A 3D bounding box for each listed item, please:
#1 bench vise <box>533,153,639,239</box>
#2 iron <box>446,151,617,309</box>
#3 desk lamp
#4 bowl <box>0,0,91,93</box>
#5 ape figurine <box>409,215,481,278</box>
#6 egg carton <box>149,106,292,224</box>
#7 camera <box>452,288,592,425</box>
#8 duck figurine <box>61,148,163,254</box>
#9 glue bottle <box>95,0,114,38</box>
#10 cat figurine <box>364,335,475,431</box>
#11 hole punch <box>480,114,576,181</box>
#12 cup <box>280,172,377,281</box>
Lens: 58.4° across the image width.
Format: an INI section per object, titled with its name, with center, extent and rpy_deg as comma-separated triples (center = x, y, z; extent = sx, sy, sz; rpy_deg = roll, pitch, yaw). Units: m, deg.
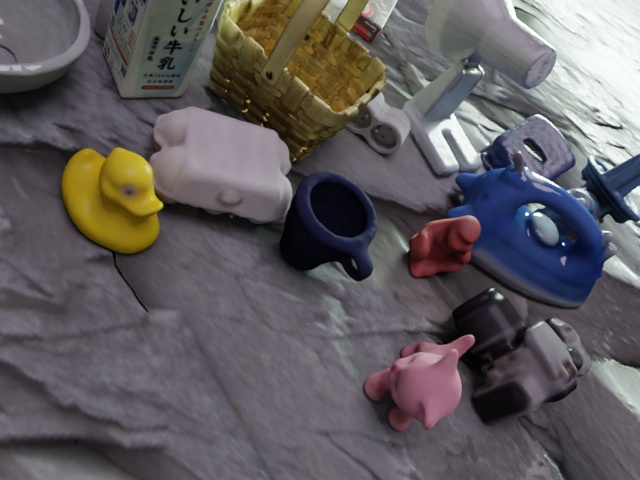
[bench vise]
center = 0.432, -0.069, 0.829
extent = 0.121, 0.219, 0.208
rpy_deg = 46, 47, 3
[iron]
center = 0.299, -0.009, 0.755
extent = 0.259, 0.141, 0.119
rpy_deg = 33, 48, -10
[desk lamp]
center = 0.212, -0.233, 0.801
extent = 0.118, 0.213, 0.203
rpy_deg = -13, 68, -38
[bowl]
center = -0.308, -0.195, 0.535
extent = 0.168, 0.074, 0.167
rpy_deg = 17, 52, -23
[ape figurine]
center = 0.154, 0.002, 0.688
extent = 0.078, 0.092, 0.076
rpy_deg = 30, 48, -12
[egg carton]
center = -0.100, -0.073, 0.591
extent = 0.151, 0.069, 0.107
rpy_deg = 11, 55, -26
[camera]
center = 0.227, 0.116, 0.652
extent = 0.143, 0.100, 0.136
rpy_deg = -18, 71, -39
[duck figurine]
center = -0.180, -0.048, 0.511
extent = 0.104, 0.086, 0.078
rpy_deg = 48, 47, 4
[glue bottle]
center = -0.195, -0.294, 0.608
extent = 0.037, 0.173, 0.078
rpy_deg = 27, 49, -14
[cat figurine]
center = 0.107, 0.132, 0.552
extent = 0.128, 0.117, 0.067
rpy_deg = -31, 79, -42
[hole punch]
center = 0.322, -0.125, 0.883
extent = 0.101, 0.091, 0.108
rpy_deg = -25, 76, -41
[cup]
center = 0.005, 0.002, 0.590
extent = 0.092, 0.094, 0.117
rpy_deg = -15, 69, -38
